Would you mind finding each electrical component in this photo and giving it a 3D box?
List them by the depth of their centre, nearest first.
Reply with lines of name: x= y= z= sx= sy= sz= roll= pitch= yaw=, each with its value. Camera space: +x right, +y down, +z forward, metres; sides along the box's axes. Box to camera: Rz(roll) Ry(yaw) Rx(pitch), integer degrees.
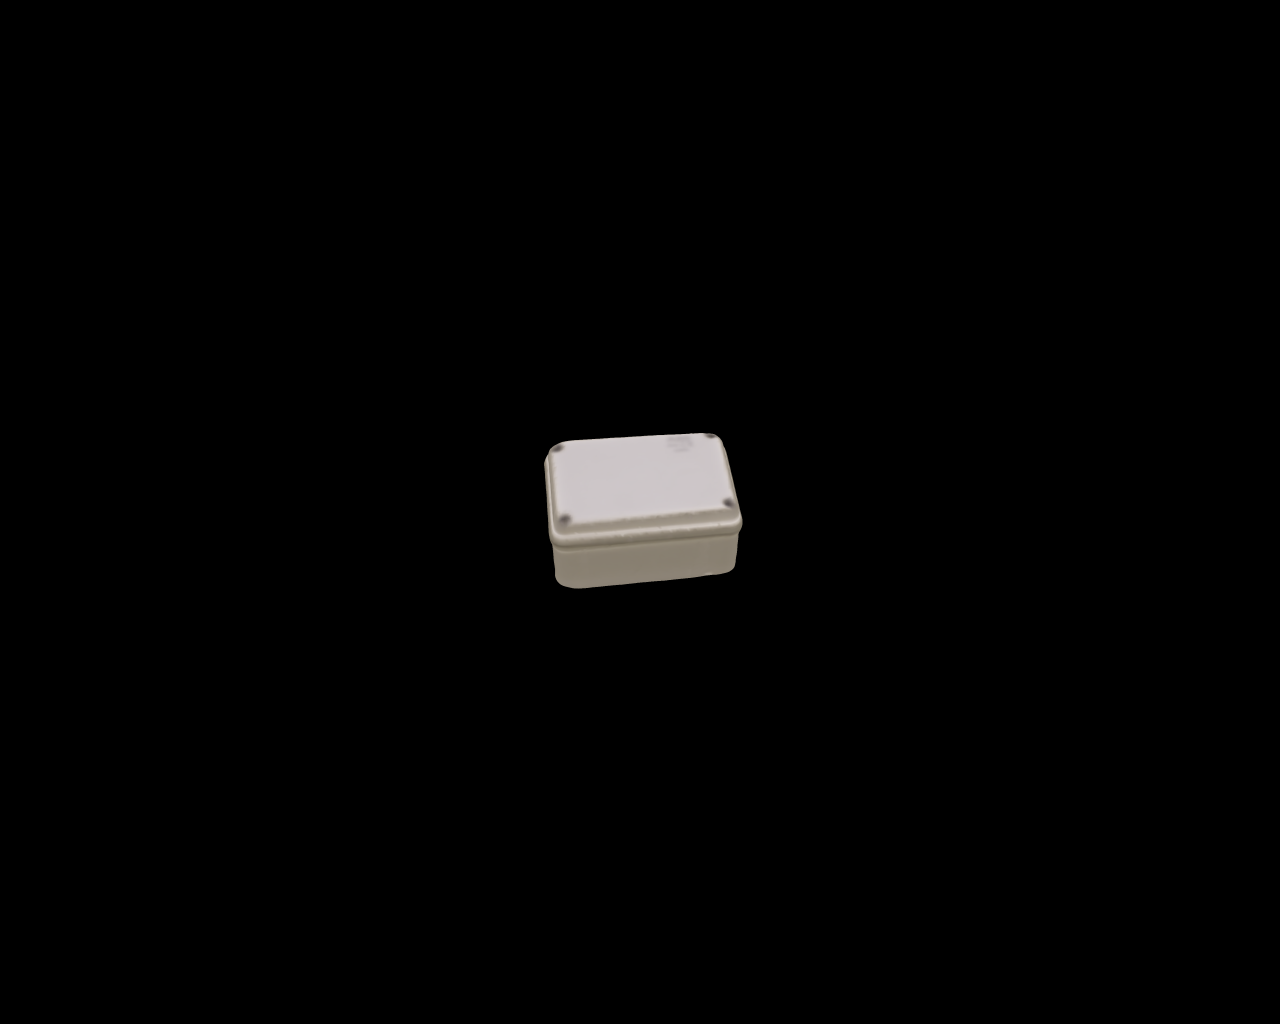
electrical component: x=0.001 y=-0.003 z=0.650 sx=0.113 sy=0.078 sz=0.057 roll=-4 pitch=-43 yaw=-4
